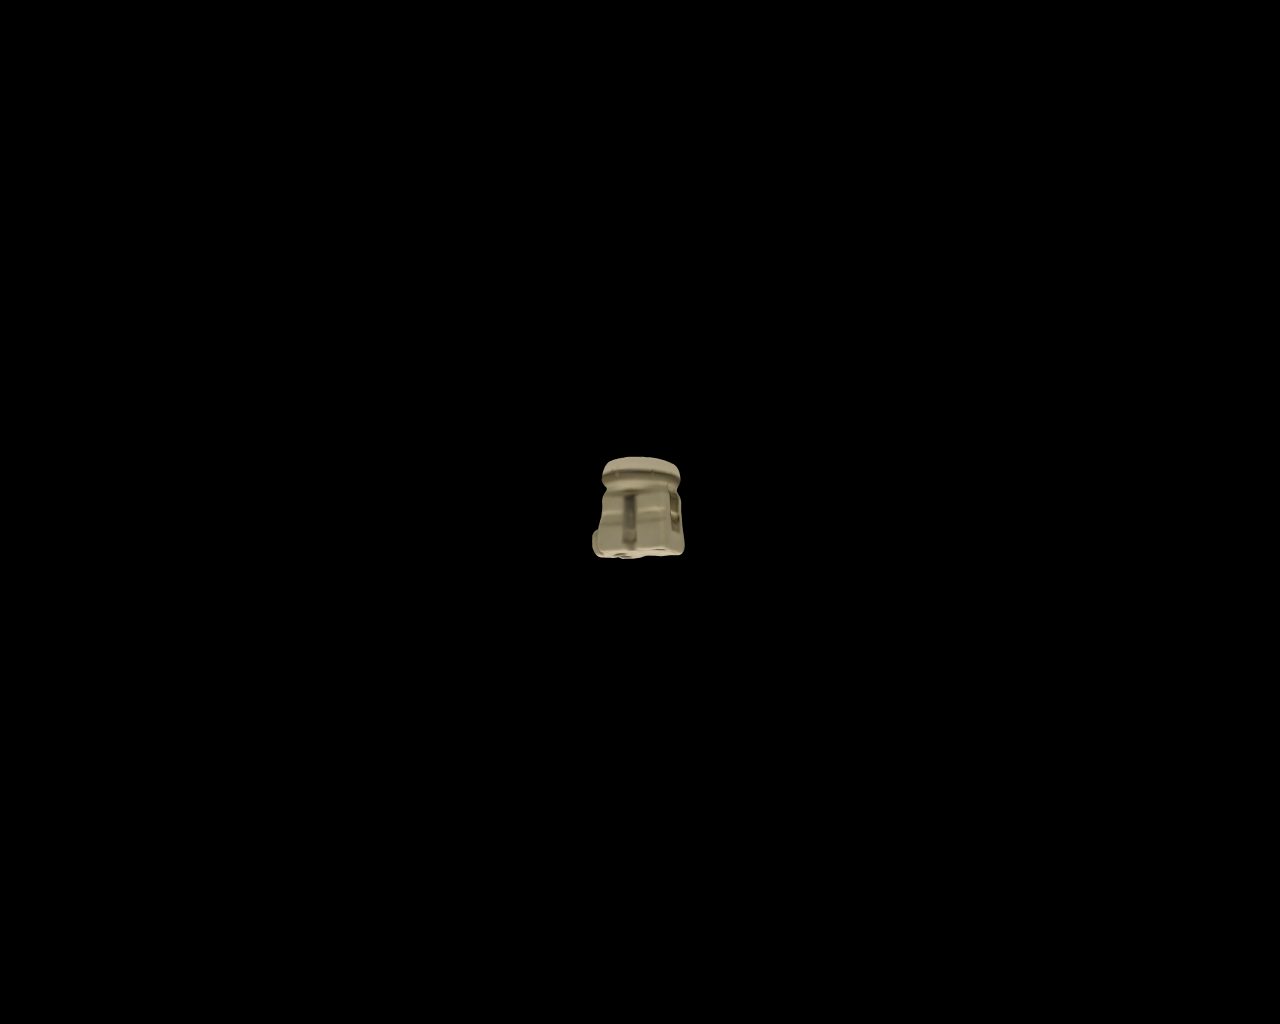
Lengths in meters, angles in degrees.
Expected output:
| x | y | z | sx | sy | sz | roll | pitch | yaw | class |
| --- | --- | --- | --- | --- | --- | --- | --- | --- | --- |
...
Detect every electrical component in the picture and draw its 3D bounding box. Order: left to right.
| x | y | z | sx | sy | sz | roll | pitch | yaw | class |
| --- | --- | --- | --- | --- | --- | --- | --- | --- | --- |
| 0.001 | -0.003 | 0.650 | 0.066 | 0.055 | 0.048 | -4 | -11 | 20 | electrical component |
